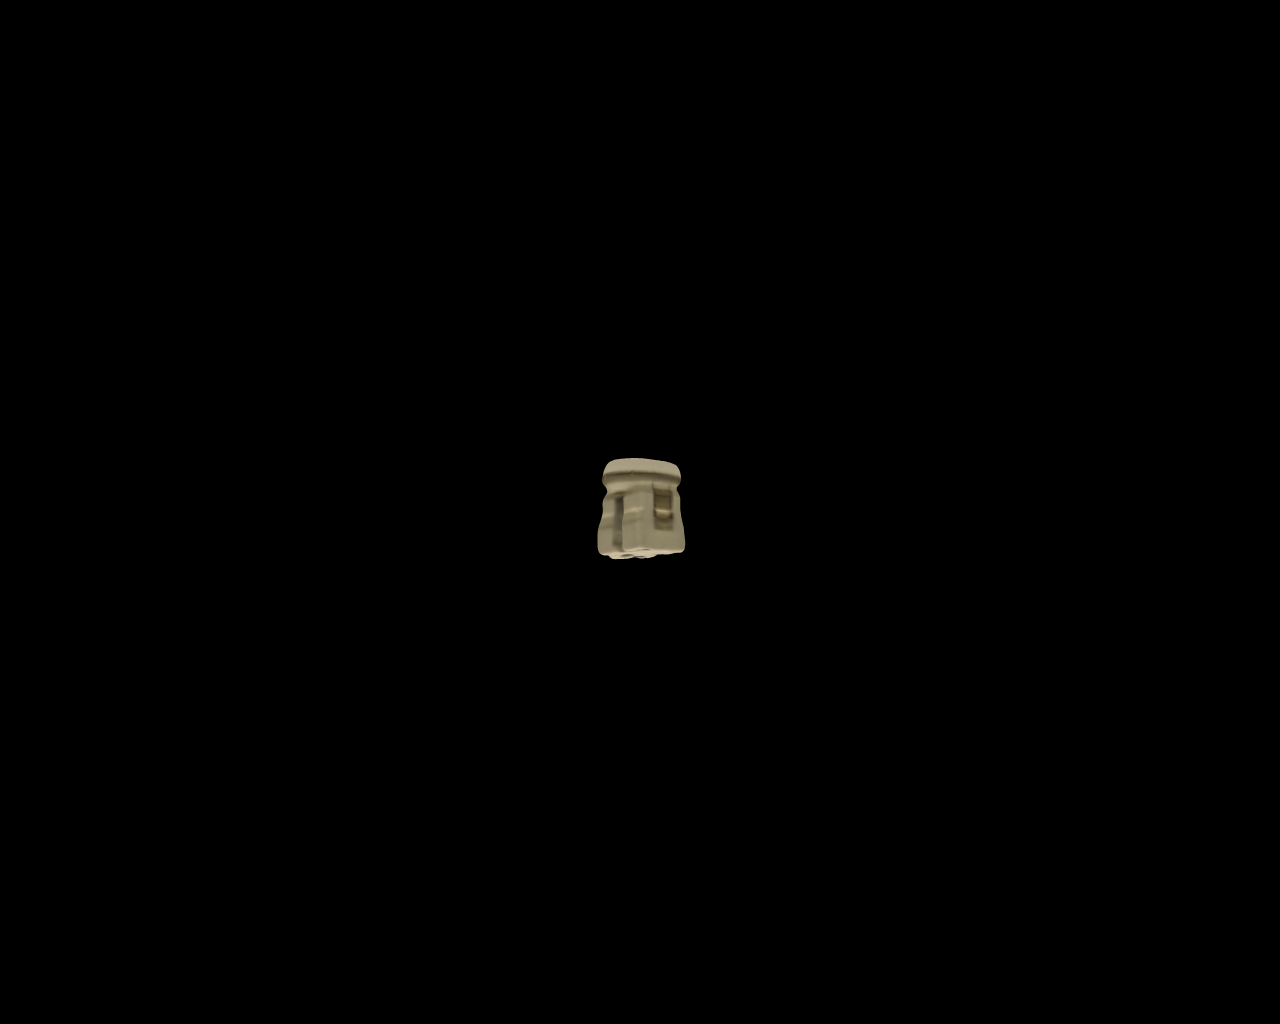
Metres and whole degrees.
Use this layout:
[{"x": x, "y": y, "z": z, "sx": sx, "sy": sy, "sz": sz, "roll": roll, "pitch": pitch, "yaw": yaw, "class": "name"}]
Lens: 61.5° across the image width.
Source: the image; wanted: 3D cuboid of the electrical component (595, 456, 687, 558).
[{"x": 0.001, "y": -0.003, "z": 0.650, "sx": 0.048, "sy": 0.055, "sz": 0.066, "roll": 7, "pitch": -11, "yaw": -39, "class": "electrical component"}]
